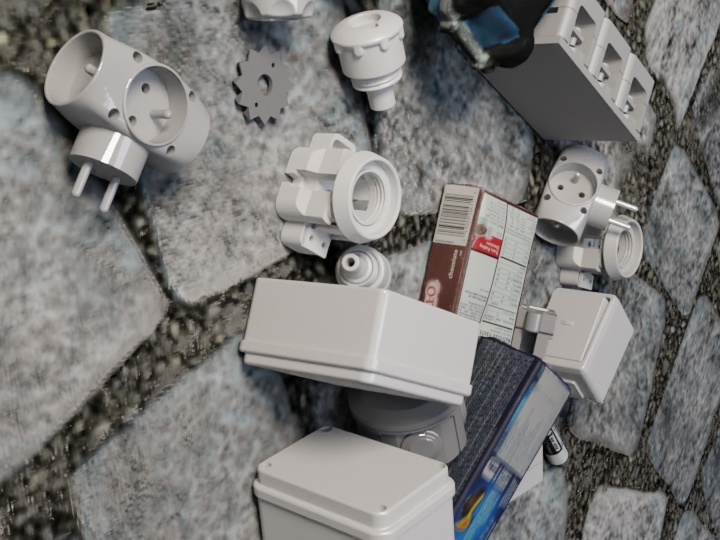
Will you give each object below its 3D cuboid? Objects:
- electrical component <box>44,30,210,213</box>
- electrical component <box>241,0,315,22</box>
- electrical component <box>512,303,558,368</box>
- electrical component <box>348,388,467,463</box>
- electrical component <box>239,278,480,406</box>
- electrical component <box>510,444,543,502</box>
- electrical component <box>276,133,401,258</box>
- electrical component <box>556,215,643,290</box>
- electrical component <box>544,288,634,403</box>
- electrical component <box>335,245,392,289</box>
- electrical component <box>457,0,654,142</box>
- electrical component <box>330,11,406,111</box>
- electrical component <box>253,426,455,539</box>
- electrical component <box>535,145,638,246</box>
[{"bbox_3d":[-0.125,-0.069,0.554,0.077,0.044,0.079,33,71,-47],"label":"electrical component"},{"bbox_3d":[-0.049,-0.178,0.628,0.043,0.043,0.062,-13,104,-49],"label":"electrical component"},{"bbox_3d":[0.136,0.058,0.880,0.066,0.048,0.055,-36,138,-82],"label":"electrical component"},{"bbox_3d":[0.035,0.098,0.744,0.080,0.080,0.051,-40,130,-39],"label":"electrical component"},{"bbox_3d":[0.001,0.044,0.673,0.109,0.109,0.056,20,78,-50],"label":"electrical component"},{"bbox_3d":[0.105,0.143,0.859,0.083,0.047,0.075,-16,108,-48],"label":"electrical component"},{"bbox_3d":[-0.012,-0.047,0.683,0.058,0.057,0.078,30,73,-48],"label":"electrical component"},{"bbox_3d":[0.214,-0.021,0.956,0.058,0.057,0.078,13,86,-50],"label":"electrical component"},{"bbox_3d":[0.186,0.068,0.932,0.096,0.062,0.061,-60,135,-25],"label":"electrical component"},{"bbox_3d":[0.000,0.000,0.708,0.061,0.035,0.035,39,64,-75],"label":"electrical component"},{"bbox_3d":[0.157,-0.163,0.839,0.150,0.089,0.061,34,70,-47],"label":"electrical component"},{"bbox_3d":[0.009,-0.135,0.704,0.048,0.048,0.062,-45,134,-36],"label":"electrical component"},{"bbox_3d":[-0.003,0.149,0.680,0.078,0.113,0.057,-24,117,-45],"label":"electrical component"},{"bbox_3d":[0.196,-0.057,0.914,0.044,0.079,0.077,86,27,-66],"label":"electrical component"}]
